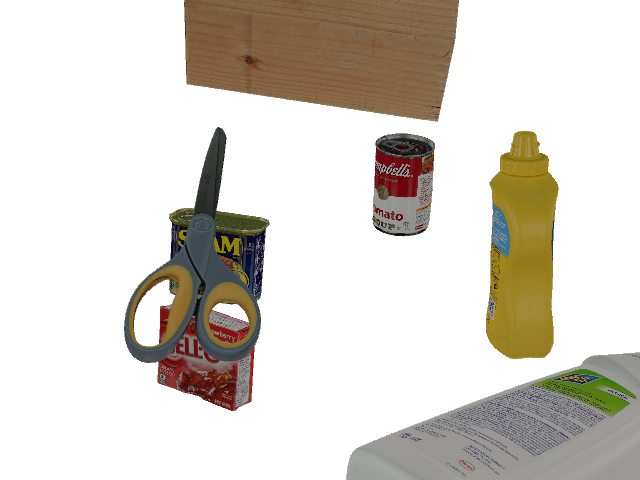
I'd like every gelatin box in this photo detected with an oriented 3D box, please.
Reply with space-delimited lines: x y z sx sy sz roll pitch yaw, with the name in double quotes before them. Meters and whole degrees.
"gelatin box" -0.100 0.098 0.922 0.089 0.073 0.030 15 20 31

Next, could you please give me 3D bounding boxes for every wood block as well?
"wood block" 0.002 -0.170 0.855 0.206 0.090 0.091 9 -39 2

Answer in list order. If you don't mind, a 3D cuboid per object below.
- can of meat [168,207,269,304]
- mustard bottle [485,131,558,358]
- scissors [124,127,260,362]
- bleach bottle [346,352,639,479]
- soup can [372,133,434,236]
"can of meat" -0.108 0.017 1.118 0.102 0.084 0.057 9 17 13
"mustard bottle" 0.176 0.000 0.933 0.058 0.192 0.096 -2 18 2
"scissors" -0.066 0.005 0.729 0.096 0.201 0.016 20 -37 7
"bleach bottle" 0.139 0.115 0.590 0.250 0.068 0.103 -15 24 -34
"soup can" 0.095 -0.065 1.234 0.068 0.102 0.068 1 27 -1
